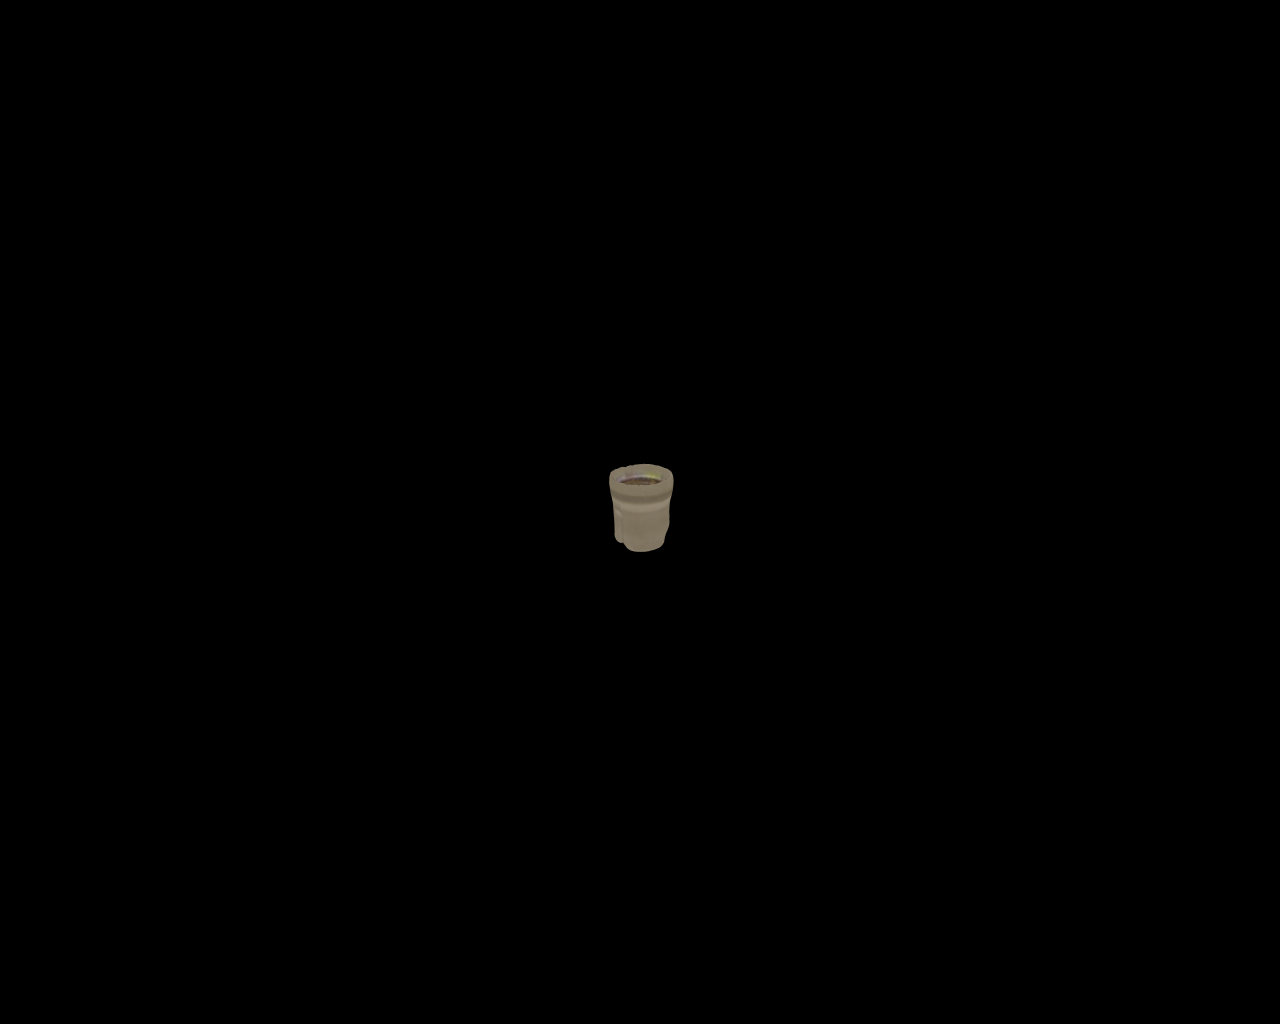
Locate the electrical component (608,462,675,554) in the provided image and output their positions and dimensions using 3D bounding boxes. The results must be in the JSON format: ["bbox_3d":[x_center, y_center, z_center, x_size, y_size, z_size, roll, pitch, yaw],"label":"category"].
[{"bbox_3d":[0.001,-0.003,0.650,0.040,0.046,0.040,0,22,0],"label":"electrical component"}]
